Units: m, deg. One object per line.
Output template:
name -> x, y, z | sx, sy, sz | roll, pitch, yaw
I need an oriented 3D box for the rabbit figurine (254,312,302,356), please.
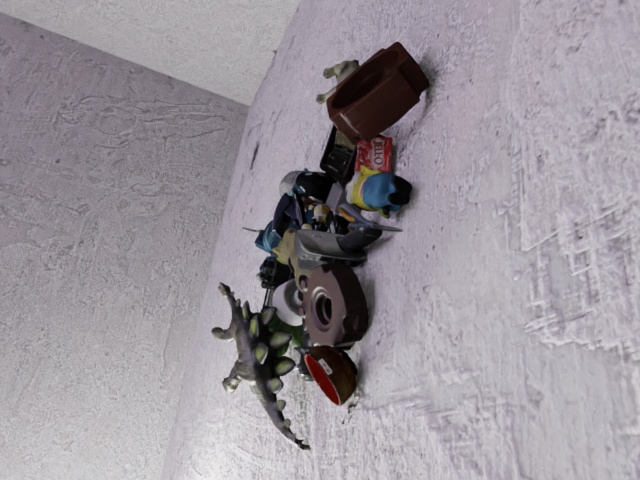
rabbit figurine -> -0.097, 0.206, 1.339 | 0.170, 0.121, 0.159 | -56, 26, 15

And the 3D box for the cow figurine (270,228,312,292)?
cow figurine -> -0.040, 0.048, 1.250 | 0.127, 0.085, 0.195 | -40, 47, 17

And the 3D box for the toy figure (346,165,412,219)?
toy figure -> 0.113, -0.088, 1.036 | 0.082, 0.089, 0.180 | -51, 24, -13

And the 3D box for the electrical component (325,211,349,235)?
electrical component -> 0.042, -0.017, 1.236 | 0.119, 0.048, 0.074 | -101, 33, -57

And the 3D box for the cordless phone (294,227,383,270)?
cordless phone -> 0.034, 0.005, 1.071 | 0.184, 0.146, 0.088 | 142, 135, -66

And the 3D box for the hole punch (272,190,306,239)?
hole punch -> -0.083, -0.064, 1.457 | 0.142, 0.092, 0.116 | 49, -149, -73

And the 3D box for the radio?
radio -> 0.073, -0.204, 1.277 | 0.230, 0.073, 0.131 | -129, 58, -69

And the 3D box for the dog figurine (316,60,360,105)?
dog figurine -> 0.098, -0.402, 1.388 | 0.191, 0.121, 0.172 | 13, 89, 59

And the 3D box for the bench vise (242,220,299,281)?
bench vise -> -0.136, 0.020, 1.590 | 0.241, 0.128, 0.223 | 22, 86, 55

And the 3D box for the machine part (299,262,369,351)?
machine part -> 0.023, 0.132, 1.048 | 0.179, 0.056, 0.179 | 7, 98, 58

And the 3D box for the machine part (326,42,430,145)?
machine part -> 0.115, -0.299, 1.105 | 0.201, 0.087, 0.201 | -38, 26, 18

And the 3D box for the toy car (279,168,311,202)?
toy car -> -0.067, -0.149, 1.571 | 0.109, 0.103, 0.161 | -59, 5, -36

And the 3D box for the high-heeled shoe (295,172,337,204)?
high-heeled shoe -> -0.018, -0.145, 1.377 | 0.086, 0.145, 0.249 | -70, 19, 7

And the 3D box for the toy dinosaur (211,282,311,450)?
toy dinosaur -> -0.142, 0.277, 1.226 | 0.198, 0.105, 0.472 | -53, 53, 37

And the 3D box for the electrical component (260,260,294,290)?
electrical component -> -0.095, 0.103, 1.403 | 0.134, 0.115, 0.058 | 94, -170, -72

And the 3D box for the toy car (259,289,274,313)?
toy car -> -0.147, 0.176, 1.618 | 0.073, 0.056, 0.202 | 127, 157, -61

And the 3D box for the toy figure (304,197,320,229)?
toy figure -> -0.015, -0.081, 1.444 | 0.155, 0.058, 0.064 | -105, 15, -56

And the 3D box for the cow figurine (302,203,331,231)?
cow figurine -> -0.004, -0.005, 1.331 | 0.098, 0.068, 0.167 | 30, 105, 66

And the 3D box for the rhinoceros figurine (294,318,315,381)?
rhinoceros figurine -> -0.017, 0.208, 1.158 | 0.190, 0.073, 0.112 | -89, 25, -42
